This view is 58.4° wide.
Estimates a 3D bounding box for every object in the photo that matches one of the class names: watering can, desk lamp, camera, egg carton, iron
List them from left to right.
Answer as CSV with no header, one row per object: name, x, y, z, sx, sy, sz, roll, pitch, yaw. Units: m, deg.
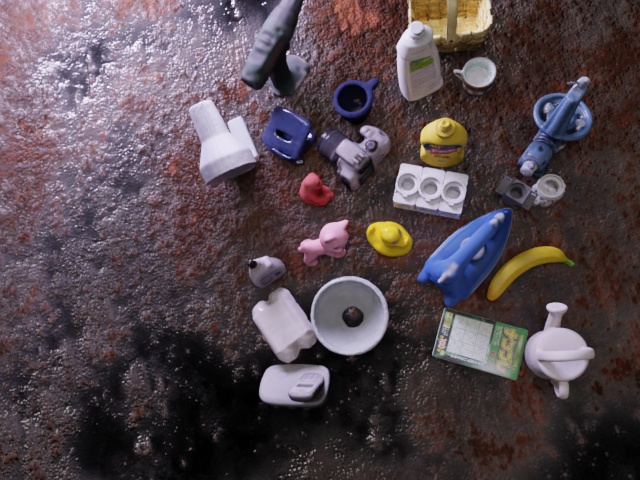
desk lamp,-0.216,-0.209,1.285,0.118,0.214,0.203,-25,75,4
egg carton,-0.079,0.187,1.255,0.107,0.069,0.150,-38,75,0
camera,0.069,-0.208,1.296,0.136,0.101,0.143,39,87,15
iron,0.320,0.013,1.189,0.118,0.141,0.258,41,87,15
watering can,0.457,0.212,1.098,0.101,0.194,0.173,-25,75,4

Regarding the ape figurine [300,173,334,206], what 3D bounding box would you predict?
ape figurine,-0.013,-0.118,1.296,0.076,0.092,0.078,-10,77,7

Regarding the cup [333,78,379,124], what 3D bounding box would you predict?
cup,0.090,-0.316,1.318,0.118,0.095,0.091,-41,75,-1

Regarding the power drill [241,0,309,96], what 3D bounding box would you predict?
power drill,-0.090,-0.430,1.312,0.075,0.208,0.230,30,85,14

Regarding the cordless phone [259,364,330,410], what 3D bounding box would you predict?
cordless phone,-0.060,0.302,1.169,0.147,0.185,0.094,-4,78,9

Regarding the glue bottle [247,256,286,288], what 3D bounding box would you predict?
glue bottle,-0.126,0.062,1.235,0.078,0.173,0.037,-33,75,2

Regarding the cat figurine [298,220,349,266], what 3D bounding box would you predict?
cat figurine,0.012,0.004,1.253,0.127,0.118,0.067,-20,76,5

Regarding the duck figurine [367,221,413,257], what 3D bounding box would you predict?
duck figurine,0.150,-0.008,1.250,0.104,0.086,0.077,24,83,13

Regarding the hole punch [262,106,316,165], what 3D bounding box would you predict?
hole punch,-0.074,-0.242,1.332,0.108,0.091,0.101,30,85,14

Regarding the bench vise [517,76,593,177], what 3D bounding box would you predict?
bench vise,0.492,-0.226,1.169,0.121,0.220,0.207,15,81,12

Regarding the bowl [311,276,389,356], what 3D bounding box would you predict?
bowl,0.067,0.165,1.233,0.167,0.075,0.167,-2,78,9
